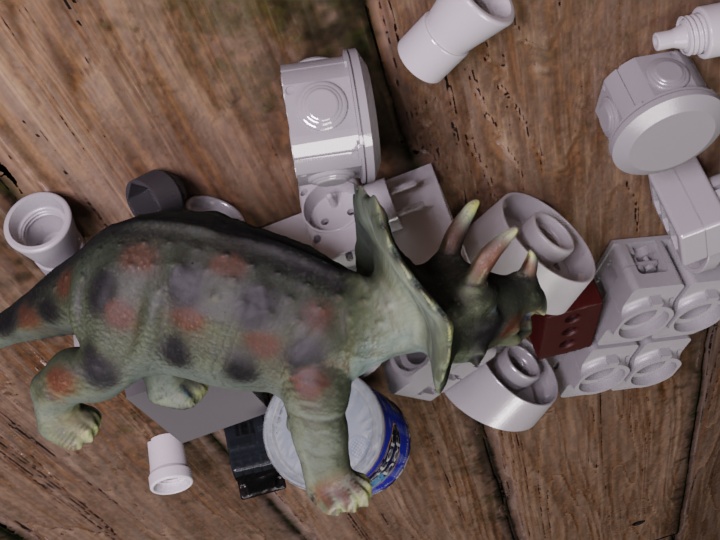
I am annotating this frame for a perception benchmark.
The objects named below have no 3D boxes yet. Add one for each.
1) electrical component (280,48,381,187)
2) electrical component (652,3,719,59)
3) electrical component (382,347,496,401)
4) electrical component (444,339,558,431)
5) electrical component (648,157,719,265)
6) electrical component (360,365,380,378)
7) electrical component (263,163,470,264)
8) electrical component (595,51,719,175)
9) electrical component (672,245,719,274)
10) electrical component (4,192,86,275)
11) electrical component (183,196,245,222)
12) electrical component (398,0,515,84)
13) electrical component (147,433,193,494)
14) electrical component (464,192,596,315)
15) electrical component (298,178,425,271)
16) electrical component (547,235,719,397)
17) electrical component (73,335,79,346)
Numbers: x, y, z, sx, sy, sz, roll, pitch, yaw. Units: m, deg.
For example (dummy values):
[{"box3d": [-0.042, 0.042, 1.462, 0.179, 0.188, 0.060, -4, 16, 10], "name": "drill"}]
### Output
[{"box3d": [-0.017, -0.089, 0.640, 0.051, 0.080, 0.080, -9, 147, -2], "name": "electrical component"}, {"box3d": [0.219, -0.152, 0.689, 0.061, 0.035, 0.035, -12, 148, -3], "name": "electrical component"}, {"box3d": [0.064, 0.071, 0.945, 0.056, 0.050, 0.089, 16, 135, -41], "name": "electrical component"}, {"box3d": [0.128, 0.101, 0.981, 0.099, 0.099, 0.064, 11, 132, -36], "name": "electrical component"}, {"box3d": [0.274, -0.053, 0.835, 0.077, 0.065, 0.047, -21, 147, 8], "name": "electrical component"}, {"box3d": [0.001, 0.071, 0.928, 0.040, 0.040, 0.078, -12, 150, -7], "name": "electrical component"}, {"box3d": [0.000, 0.000, 0.772, 0.150, 0.089, 0.061, -21, 148, 7], "name": "electrical component"}, {"box3d": [0.204, -0.107, 0.736, 0.080, 0.051, 0.080, -11, 148, -7], "name": "electrical component"}, {"box3d": [0.294, -0.029, 0.893, 0.047, 0.055, 0.055, -12, 148, -15], "name": "electrical component"}, {"box3d": [-0.200, -0.016, 0.706, 0.044, 0.044, 0.065, -16, 153, -1], "name": "electrical component"}, {"box3d": [-0.107, -0.016, 0.731, 0.066, 0.048, 0.055, 2, 127, -38], "name": "electrical component"}, {"box3d": [0.053, -0.140, 0.628, 0.044, 0.044, 0.065, 11, 144, -36], "name": "electrical component"}, {"box3d": [-0.180, 0.182, 1.010, 0.040, 0.046, 0.040, -11, 148, -7], "name": "electrical component"}, {"box3d": [0.126, -0.009, 0.811, 0.099, 0.099, 0.064, 12, 132, -37], "name": "electrical component"}, {"box3d": [0.004, -0.039, 0.726, 0.079, 0.077, 0.044, -20, 147, 6], "name": "electrical component"}, {"box3d": [0.253, 0.048, 0.985, 0.105, 0.060, 0.186, -5, 146, -17], "name": "electrical component"}, {"box3d": [-0.161, 0.032, 0.788, 0.100, 0.048, 0.099, 2, 144, -26], "name": "electrical component"}]
